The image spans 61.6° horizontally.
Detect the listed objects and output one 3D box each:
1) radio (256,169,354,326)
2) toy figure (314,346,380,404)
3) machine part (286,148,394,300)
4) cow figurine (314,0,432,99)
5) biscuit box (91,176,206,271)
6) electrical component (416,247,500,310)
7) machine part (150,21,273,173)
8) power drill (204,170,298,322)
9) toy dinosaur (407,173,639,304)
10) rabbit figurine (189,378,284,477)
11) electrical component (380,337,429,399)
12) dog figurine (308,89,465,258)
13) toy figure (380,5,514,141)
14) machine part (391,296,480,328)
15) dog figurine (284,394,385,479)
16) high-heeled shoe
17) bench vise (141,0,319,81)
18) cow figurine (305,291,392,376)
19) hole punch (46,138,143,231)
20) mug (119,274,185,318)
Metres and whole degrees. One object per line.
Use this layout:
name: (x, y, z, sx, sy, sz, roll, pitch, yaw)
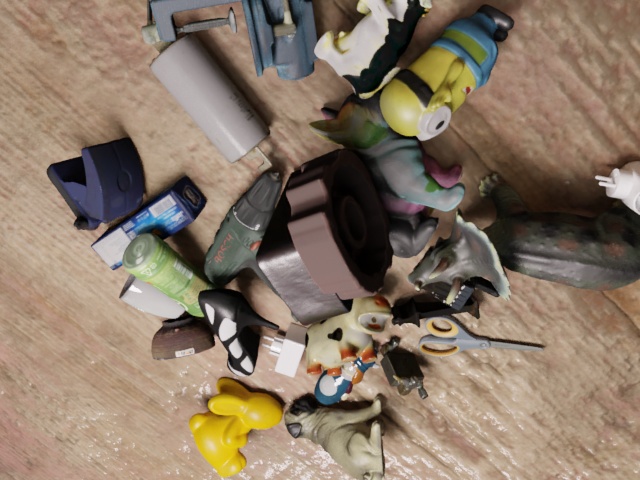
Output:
radio: (-0.002, -0.002, 0.734, 0.073, 0.230, 0.131, -18, 119, 23)
toy figure: (0.047, 0.240, 0.964, 0.064, 0.058, 0.154, 38, 122, 0)
machine part: (0.027, -0.018, 0.638, 0.056, 0.179, 0.179, -17, 115, 28)
cow figurine: (0.082, -0.255, 0.639, 0.098, 0.068, 0.167, 45, 105, -2)
biscuit box: (-0.279, -0.025, 0.877, 0.203, 0.063, 0.059, -28, 111, 25)
electrical component: (0.209, 0.065, 0.818, 0.119, 0.075, 0.047, 23, 122, -5)
machine part: (-0.149, -0.192, 0.740, 0.079, 0.079, 0.243, -31, 109, 26)
power drill: (-0.068, 0.025, 0.849, 0.207, 0.086, 0.232, 37, 124, -15)
toy dinosaur: (0.320, 0.013, 0.692, 0.405, 0.192, 0.131, 4, 124, 11)
rabbit figurine: (-0.160, 0.350, 1.064, 0.173, 0.122, 0.162, -28, 102, 11)
electrical component: (0.140, 0.218, 0.914, 0.078, 0.102, 0.045, 9, 129, -23)
dog figurine: (0.077, -0.095, 0.735, 0.219, 0.108, 0.191, 31, 124, -2)
toy figure: (0.149, -0.198, 0.641, 0.089, 0.082, 0.180, 35, 86, 32)
machine part: (0.182, 0.112, 0.857, 0.139, 0.084, 0.039, -7, 94, 7)
dog figurine: (0.022, 0.371, 0.989, 0.191, 0.172, 0.121, -5, 109, 7)
high-heeled shoe: (-0.167, 0.163, 0.922, 0.145, 0.086, 0.248, 23, 139, -15)
bench vise: (-0.098, -0.287, 0.635, 0.241, 0.129, 0.223, -11, 139, -2)
cow figurine: (0.046, 0.140, 0.880, 0.085, 0.127, 0.195, 7, 149, -35)
hole punch: (-0.323, -0.089, 0.814, 0.092, 0.142, 0.115, -27, 100, 21)
mug: (-0.290, 0.099, 0.945, 0.107, 0.081, 0.109, 32, 124, -19)
